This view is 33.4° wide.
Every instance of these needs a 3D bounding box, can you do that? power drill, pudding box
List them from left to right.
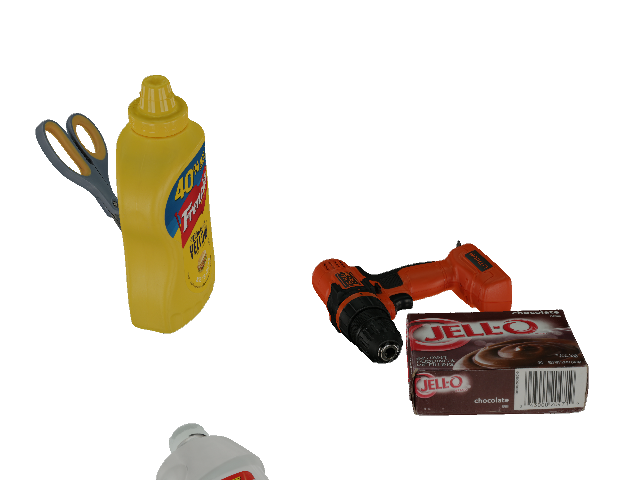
[{"bbox_3d":[0.100,0.061,1.112,0.187,0.057,0.184,-8,27,-17],"label":"power drill"},{"bbox_3d":[0.115,0.080,0.716,0.113,0.039,0.090,0,21,2],"label":"pudding box"}]

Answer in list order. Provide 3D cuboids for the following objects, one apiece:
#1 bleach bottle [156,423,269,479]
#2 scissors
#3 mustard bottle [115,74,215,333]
[{"bbox_3d":[-0.062,0.213,0.715,0.102,0.068,0.251,-15,34,-17],"label":"bleach bottle"},{"bbox_3d":[-0.212,-0.051,1.093,0.016,0.201,0.096,-27,26,27],"label":"scissors"},{"bbox_3d":[-0.113,-0.032,0.774,0.058,0.192,0.096,12,39,14],"label":"mustard bottle"}]
